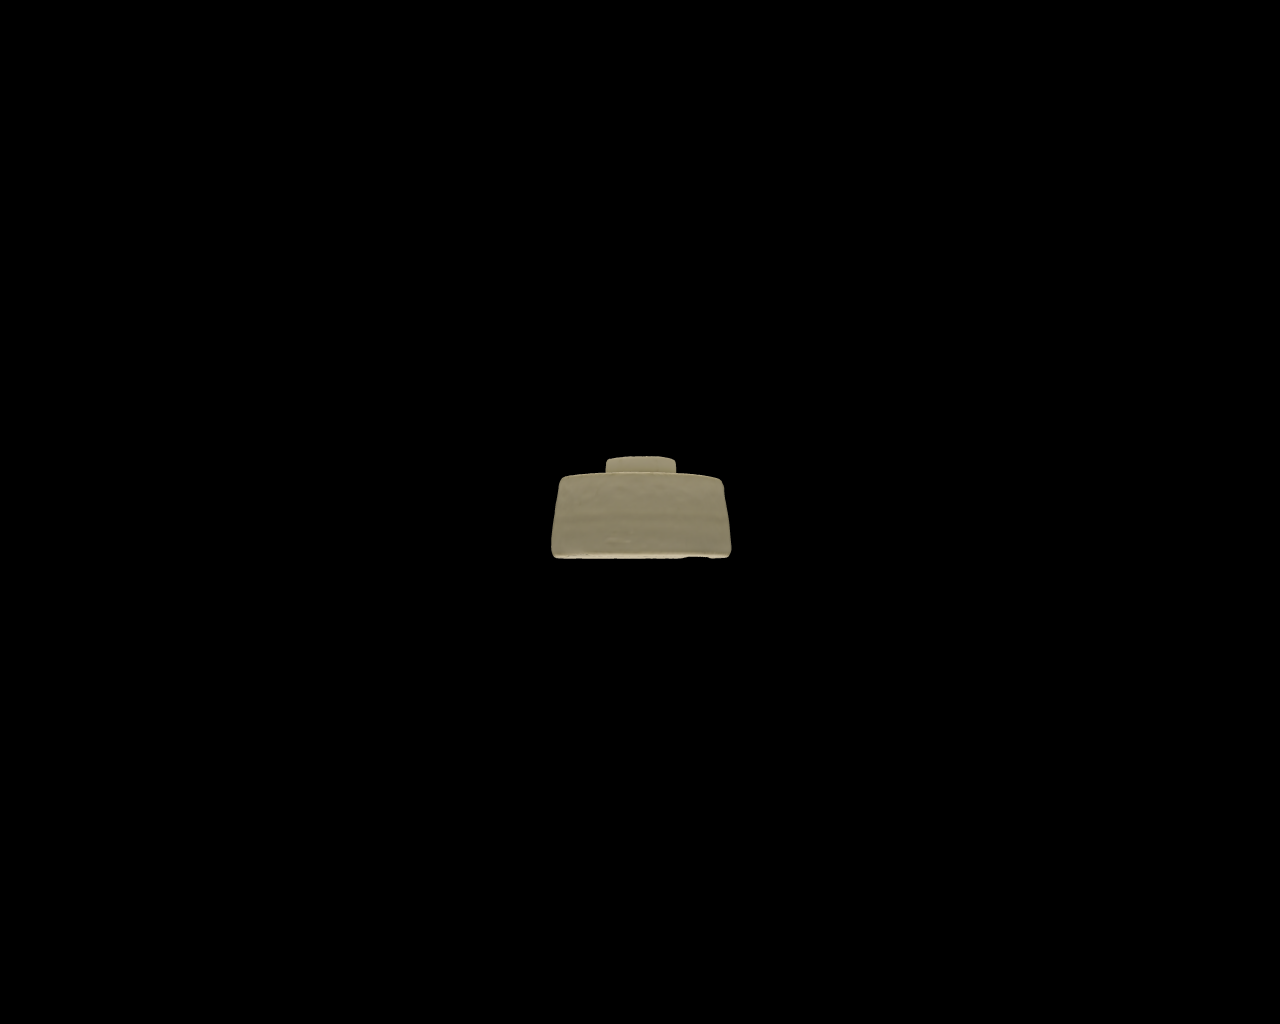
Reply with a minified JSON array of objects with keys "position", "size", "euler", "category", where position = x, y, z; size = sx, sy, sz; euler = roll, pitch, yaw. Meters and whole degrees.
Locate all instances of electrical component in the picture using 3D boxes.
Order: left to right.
[{"position":[0.001,-0.003,0.650],"size":[0.108,0.060,0.108],"euler":[0,-3,0],"category":"electrical component"}]
